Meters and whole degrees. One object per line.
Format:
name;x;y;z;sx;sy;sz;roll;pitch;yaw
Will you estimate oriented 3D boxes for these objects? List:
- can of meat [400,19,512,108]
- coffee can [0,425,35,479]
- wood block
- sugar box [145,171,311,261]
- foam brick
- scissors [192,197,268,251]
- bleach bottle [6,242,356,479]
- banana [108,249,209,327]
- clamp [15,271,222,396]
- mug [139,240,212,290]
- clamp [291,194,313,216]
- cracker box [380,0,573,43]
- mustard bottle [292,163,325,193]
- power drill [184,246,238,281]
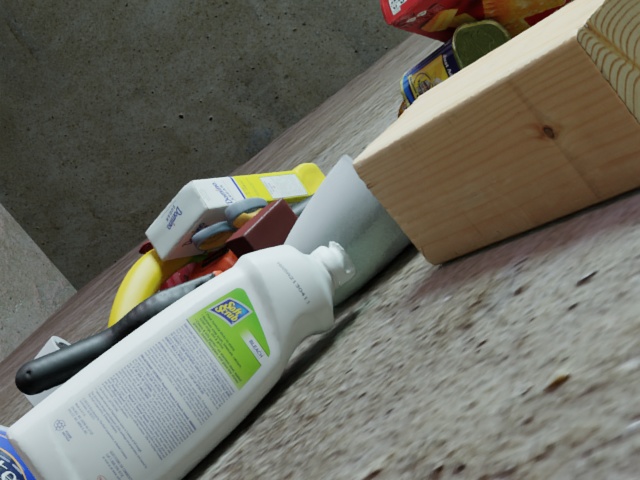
can of meat;0.116;-0.106;0.830;0.057;0.102;0.084;-18;-7;-31
coffee can;-0.275;0.217;0.810;0.103;0.103;0.140;-37;9;17
wood block;0.123;-0.065;0.627;0.090;0.091;0.206;-45;11;-32
sugar box;-0.098;-0.029;1.167;0.175;0.048;0.093;-7;-32;-52
foam brick;-0.035;0.011;0.937;0.053;0.078;0.051;-43;11;-22
scissors;-0.077;-0.008;1.154;0.096;0.016;0.201;-29;-13;4
bleach bottle;-0.075;0.089;0.705;0.250;0.102;0.068;-36;1;-19
banana;-0.182;0.070;1.118;0.197;0.069;0.037;-65;3;-34
clamp;-0.148;0.077;0.821;0.172;0.039;0.120;-37;-14;17
mug;-0.142;0.029;1.238;0.117;0.081;0.093;-17;-10;-40
clamp;0.039;-0.061;1.115;0.210;0.036;0.164;-33;0;14
cracker box;0.175;-0.207;0.829;0.213;0.072;0.164;8;-26;-38
mustard bottle;-0.076;-0.018;1.322;0.192;0.058;0.096;-35;10;27
power drill;-0.107;0.063;1.045;0.185;0.057;0.187;-30;11;31
